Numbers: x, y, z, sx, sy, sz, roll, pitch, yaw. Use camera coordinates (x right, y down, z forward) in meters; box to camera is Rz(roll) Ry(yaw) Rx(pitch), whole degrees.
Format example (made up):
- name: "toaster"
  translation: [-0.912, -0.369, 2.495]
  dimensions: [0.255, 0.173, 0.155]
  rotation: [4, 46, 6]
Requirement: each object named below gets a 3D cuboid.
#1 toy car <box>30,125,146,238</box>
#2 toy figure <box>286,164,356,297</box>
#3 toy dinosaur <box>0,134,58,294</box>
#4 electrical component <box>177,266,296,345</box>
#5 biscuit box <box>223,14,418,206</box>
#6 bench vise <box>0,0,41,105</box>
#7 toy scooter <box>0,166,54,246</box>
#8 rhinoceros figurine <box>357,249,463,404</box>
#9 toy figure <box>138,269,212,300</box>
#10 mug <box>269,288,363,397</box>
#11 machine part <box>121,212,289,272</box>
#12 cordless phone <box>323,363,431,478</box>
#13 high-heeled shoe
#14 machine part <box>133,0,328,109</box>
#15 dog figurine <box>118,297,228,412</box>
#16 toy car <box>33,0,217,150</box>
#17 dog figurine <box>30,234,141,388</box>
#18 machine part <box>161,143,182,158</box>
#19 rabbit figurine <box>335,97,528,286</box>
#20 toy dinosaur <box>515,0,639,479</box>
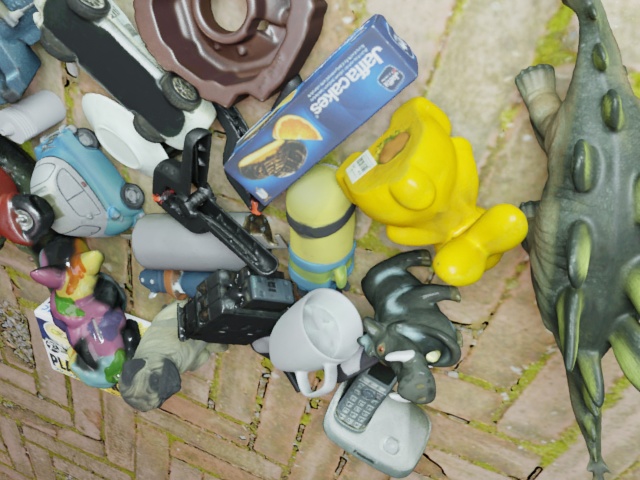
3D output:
- name: "toy car"
  translation: [-0.313, -0.061, 0.696]
  dimensions: [0.109, 0.103, 0.161]
  rotation: [-12, 120, 30]
- name: "toy figure"
  translation: [0.002, 0.000, 0.603]
  dimensions: [0.082, 0.089, 0.180]
  rotation: [12, 126, 7]
- name: "toy dinosaur"
  translation: [-0.439, -0.070, 0.745]
  dimensions: [0.192, 0.131, 0.404]
  rotation: [-20, 121, 35]
- name: "electrical component"
  translation: [-0.095, 0.082, 0.656]
  dimensions: [0.115, 0.058, 0.134]
  rotation: [10, 147, -39]
- name: "biscuit box"
  translation: [-0.002, -0.119, 0.509]
  dimensions: [0.203, 0.059, 0.062]
  rotation: [-37, 111, 28]
- name: "bench vise"
  translation: [-0.372, -0.266, 0.544]
  dimensions: [0.224, 0.129, 0.240]
  rotation: [-16, 134, 25]
- name: "toy scooter"
  translation: [-0.418, -0.049, 0.631]
  dimensions: [0.135, 0.075, 0.183]
  rotation: [-36, 100, 12]
- name: "rhinoceros figurine"
  translation: [0.092, 0.084, 0.566]
  dimensions: [0.112, 0.190, 0.073]
  rotation: [-8, 124, -2]
- name: "toy figure"
  translation: [-0.182, 0.060, 0.753]
  dimensions: [0.155, 0.064, 0.057]
  rotation: [7, 168, 22]
- name: "mug"
  translation: [-0.010, 0.122, 0.607]
  dimensions: [0.081, 0.109, 0.107]
  rotation: [5, 153, -33]
- name: "machine part"
  translation: [-0.151, 0.003, 0.685]
  dimensions: [0.243, 0.079, 0.079]
  rotation: [0, 124, 23]
- name: "cordless phone"
  translation: [0.102, 0.219, 0.738]
  dimensions: [0.147, 0.089, 0.184]
  rotation: [30, 112, 2]
- name: "high-heeled shoe"
  translation: [-0.002, 0.111, 0.693]
  dimensions: [0.249, 0.086, 0.145]
  rotation: [-33, 80, 39]
- name: "machine part"
  translation: [-0.081, -0.213, 0.490]
  dimensions: [0.180, 0.056, 0.179]
  rotation: [9, 117, 18]
- name: "dog figurine"
  translation: [-0.228, 0.181, 0.779]
  dimensions: [0.121, 0.190, 0.172]
  rotation: [22, 132, 8]
- name: "toy car"
  translation: [-0.196, -0.175, 0.541]
  dimensions: [0.201, 0.056, 0.073]
  rotation: [44, 125, -15]
- name: "dog figurine"
  translation: [-0.325, 0.096, 0.751]
  dimensions: [0.191, 0.108, 0.219]
  rotation: [62, 159, 22]
- name: "machine part"
  translation: [-0.189, -0.159, 0.608]
  dimensions: [0.084, 0.039, 0.138]
  rotation: [-14, 119, 38]
- name: "rabbit figurine"
  translation: [0.120, -0.028, 0.496]
  dimensions: [0.122, 0.162, 0.173]
  rotation: [-44, 120, 4]
- name: "toy dinosaur"
  translation: [0.219, 0.020, 0.439]
  dimensions: [0.105, 0.199, 0.470]
  rotation: [-8, 119, 20]
